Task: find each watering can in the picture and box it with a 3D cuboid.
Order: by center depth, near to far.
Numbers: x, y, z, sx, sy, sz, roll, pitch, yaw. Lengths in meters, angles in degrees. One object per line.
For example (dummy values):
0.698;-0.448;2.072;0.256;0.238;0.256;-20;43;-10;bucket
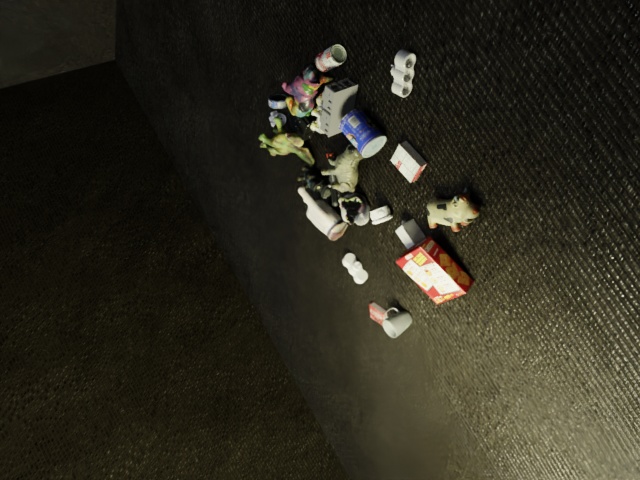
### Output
0.006;-0.108;2.137;0.226;0.104;0.344;45;180;15;watering can

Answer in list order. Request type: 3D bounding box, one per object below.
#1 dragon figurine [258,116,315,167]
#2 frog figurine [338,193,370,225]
-0.131;-0.383;2.200;0.244;0.123;0.406;38;171;7;dragon figurine
0.140;-0.117;2.034;0.138;0.122;0.158;45;-175;14;frog figurine
